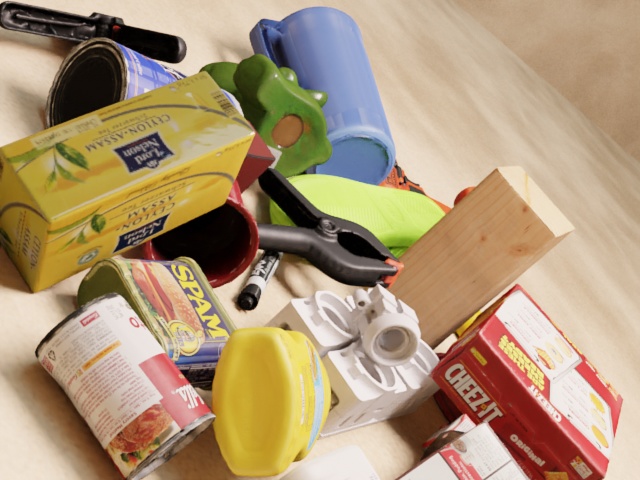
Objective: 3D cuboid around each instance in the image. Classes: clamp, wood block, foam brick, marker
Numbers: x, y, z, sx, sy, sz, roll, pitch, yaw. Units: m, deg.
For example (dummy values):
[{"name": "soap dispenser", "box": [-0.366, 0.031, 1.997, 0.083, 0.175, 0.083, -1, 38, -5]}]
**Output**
[{"name": "clamp", "box": [-0.007, 0.001, 1.007, 0.171, 0.039, 0.120, 30, 42, 7]}, {"name": "wood block", "box": [0.145, 0.026, 1.088, 0.090, 0.206, 0.090, 51, 23, 13]}, {"name": "foam brick", "box": [-0.092, -0.071, 1.003, 0.053, 0.078, 0.051, 55, 22, 17]}, {"name": "clamp", "box": [-0.212, -0.196, 1.001, 0.164, 0.036, 0.210, 11, 9, -13]}, {"name": "marker", "box": [-0.054, 0.033, 0.969, 0.020, 0.020, 0.121, 43, 22, -8]}]

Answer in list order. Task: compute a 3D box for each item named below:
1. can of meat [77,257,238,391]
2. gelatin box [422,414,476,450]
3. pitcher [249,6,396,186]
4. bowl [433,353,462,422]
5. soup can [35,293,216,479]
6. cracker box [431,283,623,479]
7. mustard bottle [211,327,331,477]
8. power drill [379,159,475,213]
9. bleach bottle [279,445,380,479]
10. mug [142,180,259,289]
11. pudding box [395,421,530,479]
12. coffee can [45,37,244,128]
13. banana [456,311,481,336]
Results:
[{"name": "can of meat", "box": [-0.115, 0.060, 0.761, 0.083, 0.058, 0.102, 5, 45, -55]}, {"name": "gelatin box", "box": [0.133, 0.196, 0.947, 0.073, 0.030, 0.089, 48, -18, 8]}, {"name": "pitcher", "box": [0.005, -0.171, 1.300, 0.145, 0.149, 0.243, 84, -7, -45]}, {"name": "bowl", "box": [0.187, 0.168, 1.121, 0.162, 0.055, 0.162, 38, 23, -19]}, {"name": "soup can", "box": [-0.123, 0.093, 0.671, 0.102, 0.069, 0.068, 51, 22, 10]}, {"name": "cracker box", "box": [0.202, 0.142, 1.016, 0.164, 0.072, 0.213, 49, 22, 6]}, {"name": "mustard bottle", "box": [-0.028, 0.113, 0.772, 0.191, 0.058, 0.096, 34, 53, -79]}, {"name": "power drill", "box": [0.129, -0.060, 1.355, 0.187, 0.057, 0.184, 19, 43, -23]}, {"name": "bleach bottle", "box": [0.057, 0.262, 0.712, 0.251, 0.068, 0.102, 56, 24, 17]}, {"name": "mug", "box": [-0.107, -0.027, 0.873, 0.117, 0.093, 0.081, 58, 7, -34]}, {"name": "pudding box", "box": [0.104, 0.202, 0.799, 0.090, 0.113, 0.039, 54, -16, 16]}, {"name": "coffee can", "box": [-0.149, -0.103, 0.922, 0.140, 0.103, 0.103, 18, 35, -49]}, {"name": "banana", "box": [0.174, 0.079, 1.278, 0.069, 0.037, 0.198, 30, 27, -30]}]
